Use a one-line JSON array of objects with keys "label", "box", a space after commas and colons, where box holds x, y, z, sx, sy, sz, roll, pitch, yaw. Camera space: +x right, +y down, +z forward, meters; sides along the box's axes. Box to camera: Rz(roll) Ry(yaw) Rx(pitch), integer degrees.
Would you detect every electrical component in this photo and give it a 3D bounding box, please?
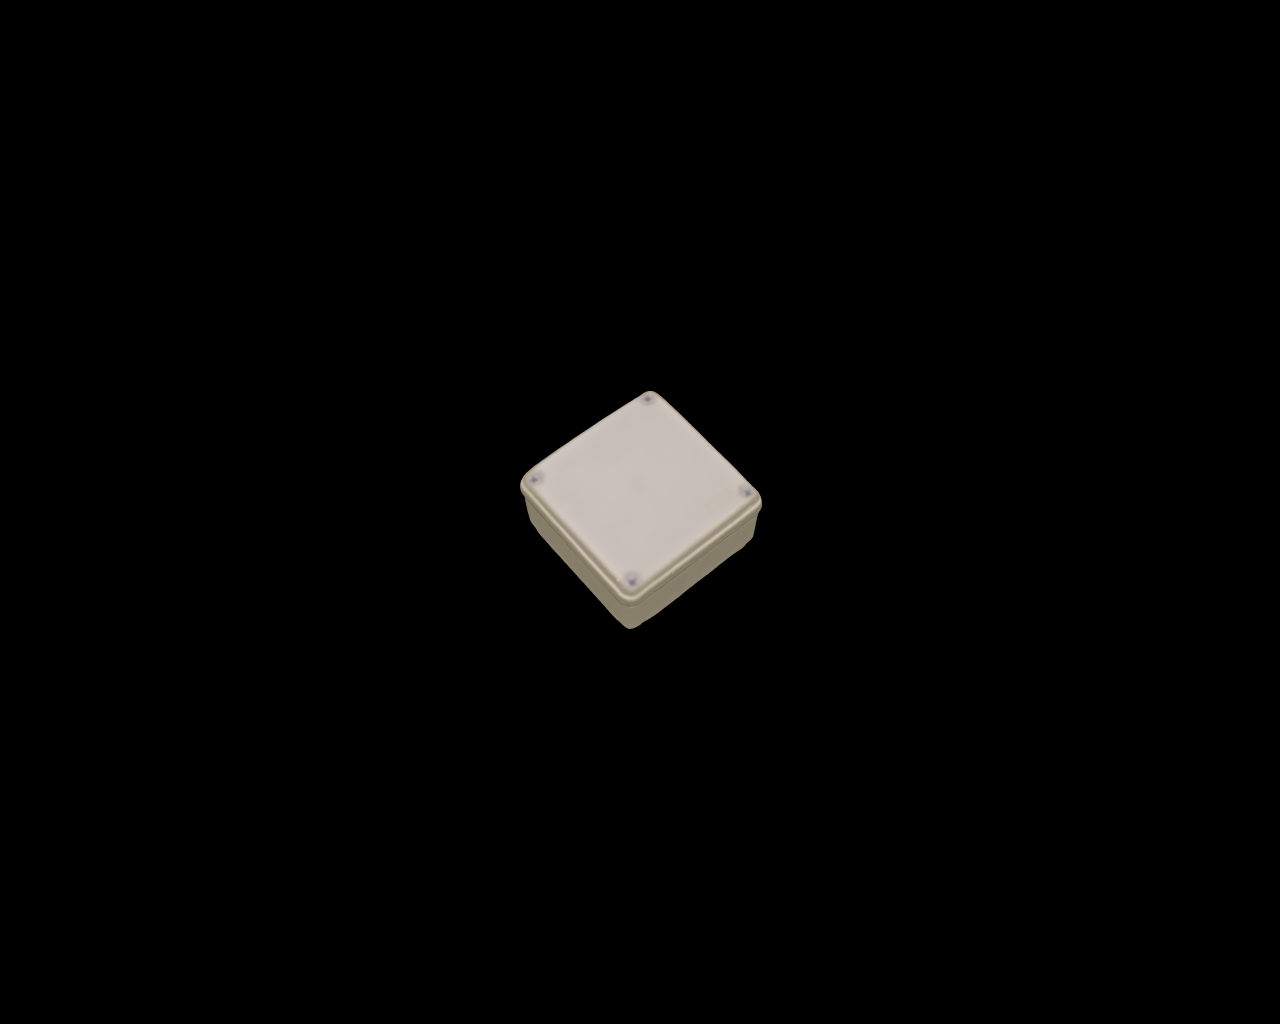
[{"label": "electrical component", "box": [0.001, -0.003, 0.650, 0.109, 0.109, 0.056, -36, -24, -18]}]
